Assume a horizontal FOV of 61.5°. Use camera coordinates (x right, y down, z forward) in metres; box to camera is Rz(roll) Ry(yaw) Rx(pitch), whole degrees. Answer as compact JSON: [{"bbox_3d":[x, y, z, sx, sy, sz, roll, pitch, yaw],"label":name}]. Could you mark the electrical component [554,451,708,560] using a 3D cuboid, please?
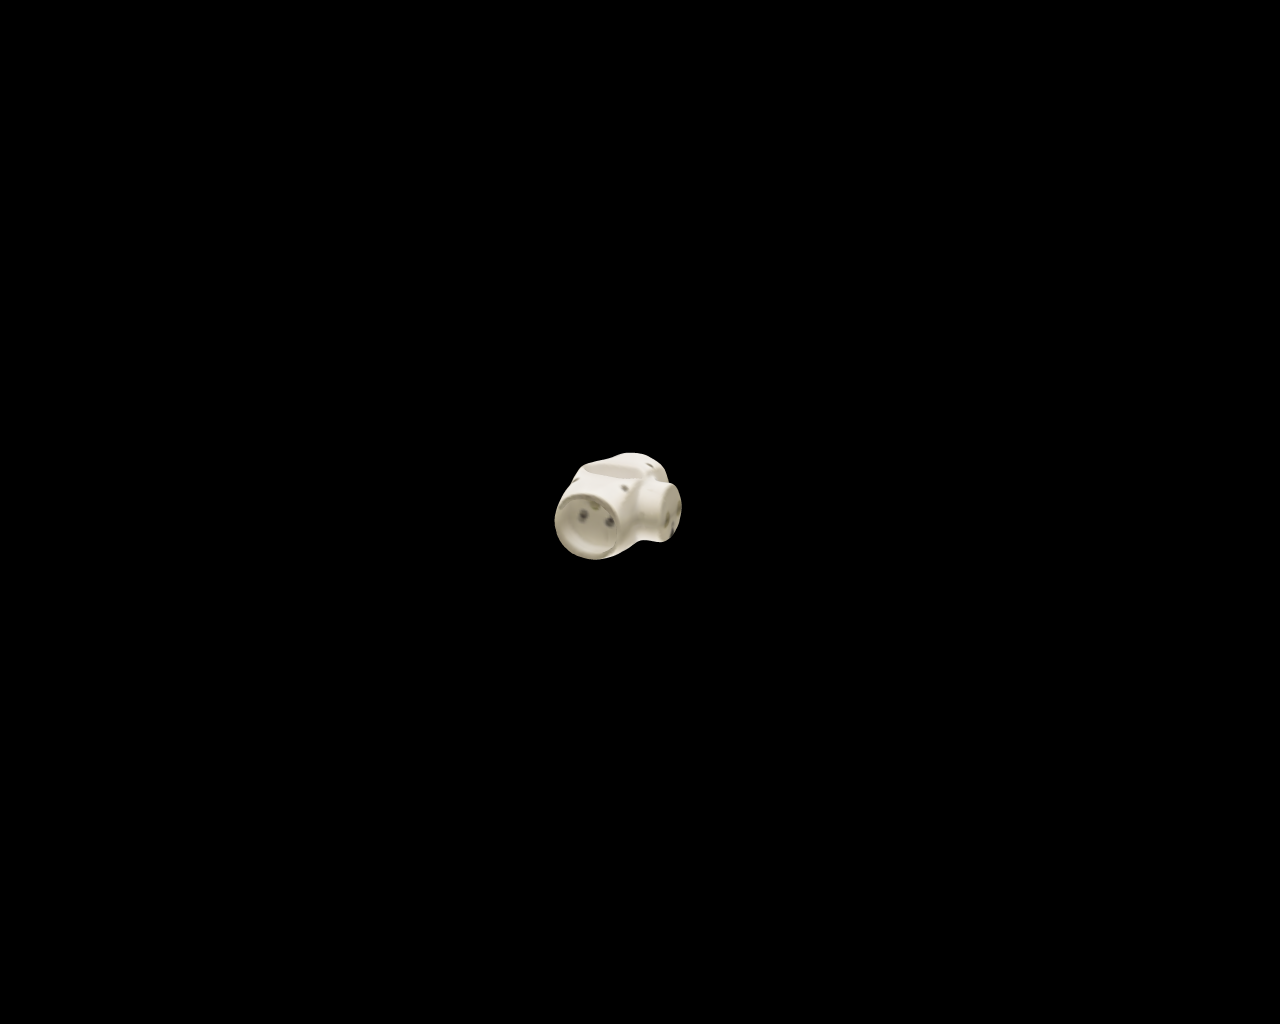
[{"bbox_3d":[0.001,-0.003,0.650,0.079,0.043,0.077,10,24,22],"label":"electrical component"}]
